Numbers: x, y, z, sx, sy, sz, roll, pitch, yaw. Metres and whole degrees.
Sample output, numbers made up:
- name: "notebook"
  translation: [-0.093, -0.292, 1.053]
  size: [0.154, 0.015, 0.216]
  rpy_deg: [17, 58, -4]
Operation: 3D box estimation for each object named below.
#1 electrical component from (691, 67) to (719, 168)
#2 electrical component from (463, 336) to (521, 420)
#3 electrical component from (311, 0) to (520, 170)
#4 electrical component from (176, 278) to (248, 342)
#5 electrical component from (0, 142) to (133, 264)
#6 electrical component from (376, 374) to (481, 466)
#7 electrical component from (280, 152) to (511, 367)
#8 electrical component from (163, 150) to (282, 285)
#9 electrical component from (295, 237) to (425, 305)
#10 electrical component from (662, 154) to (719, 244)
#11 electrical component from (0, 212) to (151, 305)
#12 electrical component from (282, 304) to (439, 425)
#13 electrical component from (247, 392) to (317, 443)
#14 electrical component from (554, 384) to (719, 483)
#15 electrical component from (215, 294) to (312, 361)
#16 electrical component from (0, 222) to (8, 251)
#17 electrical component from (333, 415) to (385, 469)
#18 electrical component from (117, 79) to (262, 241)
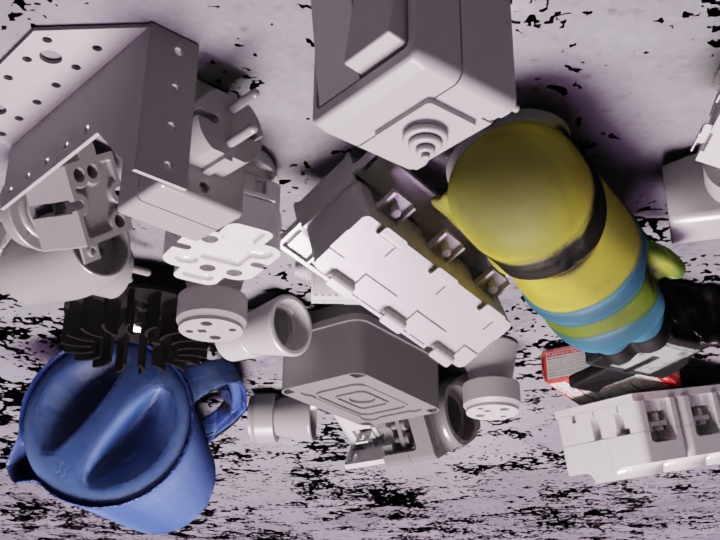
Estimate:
- name: "electrical component"
  translation: [0.190, -0.083, 0.459]
  size: [0.063, 0.078, 0.121]
  rpy_deg: [20, 157, 10]
- name: "electrical component"
  translation: [0.101, 0.084, 0.833]
  size: [0.045, 0.055, 0.045]
  rpy_deg: [0, 155, 0]
- name: "electrical component"
  translation: [0.018, -0.087, 0.416]
  size: [0.061, 0.096, 0.062]
  rpy_deg: [20, 149, -35]
- name: "electrical component"
  translation: [-0.093, 0.013, 0.684]
  size: [0.045, 0.055, 0.045]
  rpy_deg: [0, 155, 0]
- name: "electrical component"
  translation: [-0.161, -0.035, 0.584]
  size: [0.055, 0.066, 0.048]
  rpy_deg: [-6, -166, 31]
- name: "electrical component"
  translation: [0.059, 0.121, 0.881]
  size: [0.056, 0.050, 0.089]
  rpy_deg: [-16, -179, 31]
- name: "electrical component"
  translation: [0.026, -0.002, 0.595]
  size: [0.079, 0.063, 0.121]
  rpy_deg: [-42, 123, 19]
- name: "electrical component"
  translation: [-0.073, -0.033, 0.582]
  size: [0.058, 0.057, 0.078]
  rpy_deg: [15, 152, -28]
- name: "electrical component"
  translation: [0.000, 0.000, 0.668]
  size: [0.081, 0.043, 0.043]
  rpy_deg: [1, 155, -1]
- name: "electrical component"
  translation: [0.199, -0.048, 0.561]
  size: [0.077, 0.044, 0.079]
  rpy_deg: [-7, 154, 16]
- name: "electrical component"
  translation: [-0.167, -0.004, 0.663]
  size: [0.077, 0.043, 0.079]
  rpy_deg: [-17, 156, 39]
- name: "electrical component"
  translation: [0.002, 0.071, 0.805]
  size: [0.078, 0.057, 0.113]
  rpy_deg: [-17, 150, 32]
- name: "electrical component"
  translation: [-0.068, 0.130, 0.948]
  size: [0.055, 0.045, 0.045]
  rpy_deg: [-2, 155, 6]
- name: "electrical component"
  translation: [0.249, 0.134, 0.880]
  size: [0.150, 0.061, 0.089]
  rpy_deg: [-1, 165, -33]
- name: "electrical component"
  translation: [-0.072, 0.044, 0.770]
  size: [0.065, 0.044, 0.044]
  rpy_deg: [-14, 152, 38]
- name: "electrical component"
  translation: [-0.257, 0.009, 0.630]
  size: [0.048, 0.099, 0.100]
  rpy_deg: [34, 141, -30]
- name: "electrical component"
  translation: [0.010, 0.124, 0.902]
  size: [0.042, 0.081, 0.063]
  rpy_deg: [-15, 122, 28]
- name: "electrical component"
  translation: [-0.073, -0.061, 0.511]
  size: [0.047, 0.065, 0.077]
  rpy_deg: [22, 147, -38]
